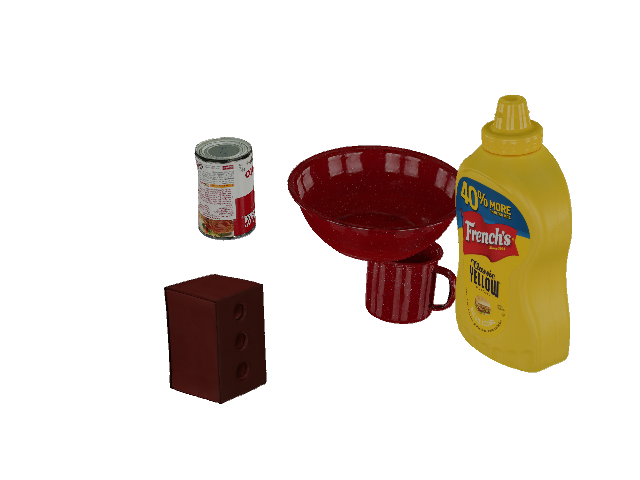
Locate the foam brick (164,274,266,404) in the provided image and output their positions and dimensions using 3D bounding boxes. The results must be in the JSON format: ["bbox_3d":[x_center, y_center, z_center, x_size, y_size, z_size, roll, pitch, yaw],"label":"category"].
[{"bbox_3d":[-0.075,0.069,0.768,0.051,0.078,0.052,9,17,38],"label":"foam brick"}]

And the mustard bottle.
[{"bbox_3d":[0.134,-0.009,0.749,0.058,0.192,0.096,-17,29,-25],"label":"mustard bottle"}]

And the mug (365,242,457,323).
[{"bbox_3d":[0.106,0.049,1.259,0.117,0.081,0.093,13,25,23],"label":"mug"}]

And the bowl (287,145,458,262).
[{"bbox_3d":[0.050,-0.027,0.953,0.162,0.055,0.162,2,30,-1],"label":"bowl"}]

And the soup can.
[{"bbox_3d":[-0.111,-0.061,1.238,0.068,0.102,0.068,0,29,0],"label":"soup can"}]
